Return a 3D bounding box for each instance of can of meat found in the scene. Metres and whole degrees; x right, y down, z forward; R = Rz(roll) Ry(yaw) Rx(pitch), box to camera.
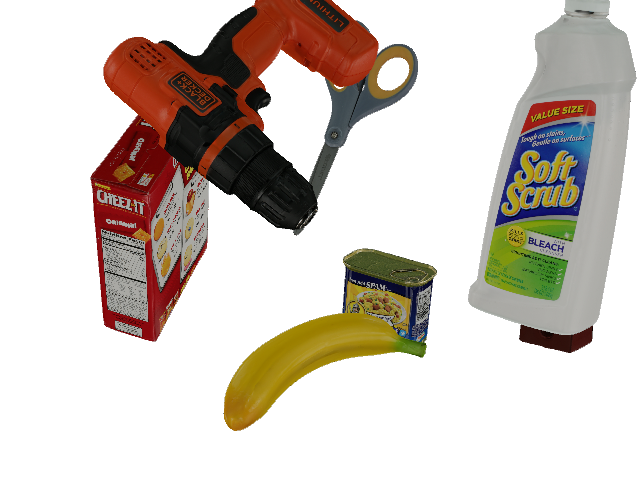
[{"bbox_3d":[0.074,0.065,1.181,0.102,0.084,0.057,16,25,28],"label":"can of meat"}]

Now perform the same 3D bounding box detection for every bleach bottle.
[{"bbox_3d":[0.175,-0.062,0.796,0.103,0.251,0.067,17,23,36],"label":"bleach bottle"}]

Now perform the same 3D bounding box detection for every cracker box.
[{"bbox_3d":[-0.177,-0.026,1.137,0.072,0.214,0.164,14,44,9],"label":"cracker box"}]

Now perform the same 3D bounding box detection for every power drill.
[{"bbox_3d":[-0.038,-0.111,0.789,0.187,0.184,0.057,-44,-7,-39],"label":"power drill"}]

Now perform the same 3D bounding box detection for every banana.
[{"bbox_3d":[-0.008,0.090,0.813,0.197,0.037,0.070,-18,27,-39],"label":"banana"}]

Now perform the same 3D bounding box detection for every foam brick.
[{"bbox_3d":[0.219,0.056,0.975,0.053,0.078,0.051,12,17,34],"label":"foam brick"}]

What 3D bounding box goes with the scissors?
[{"bbox_3d":[0.034,-0.100,0.966,0.096,0.202,0.016,6,-6,16],"label":"scissors"}]
